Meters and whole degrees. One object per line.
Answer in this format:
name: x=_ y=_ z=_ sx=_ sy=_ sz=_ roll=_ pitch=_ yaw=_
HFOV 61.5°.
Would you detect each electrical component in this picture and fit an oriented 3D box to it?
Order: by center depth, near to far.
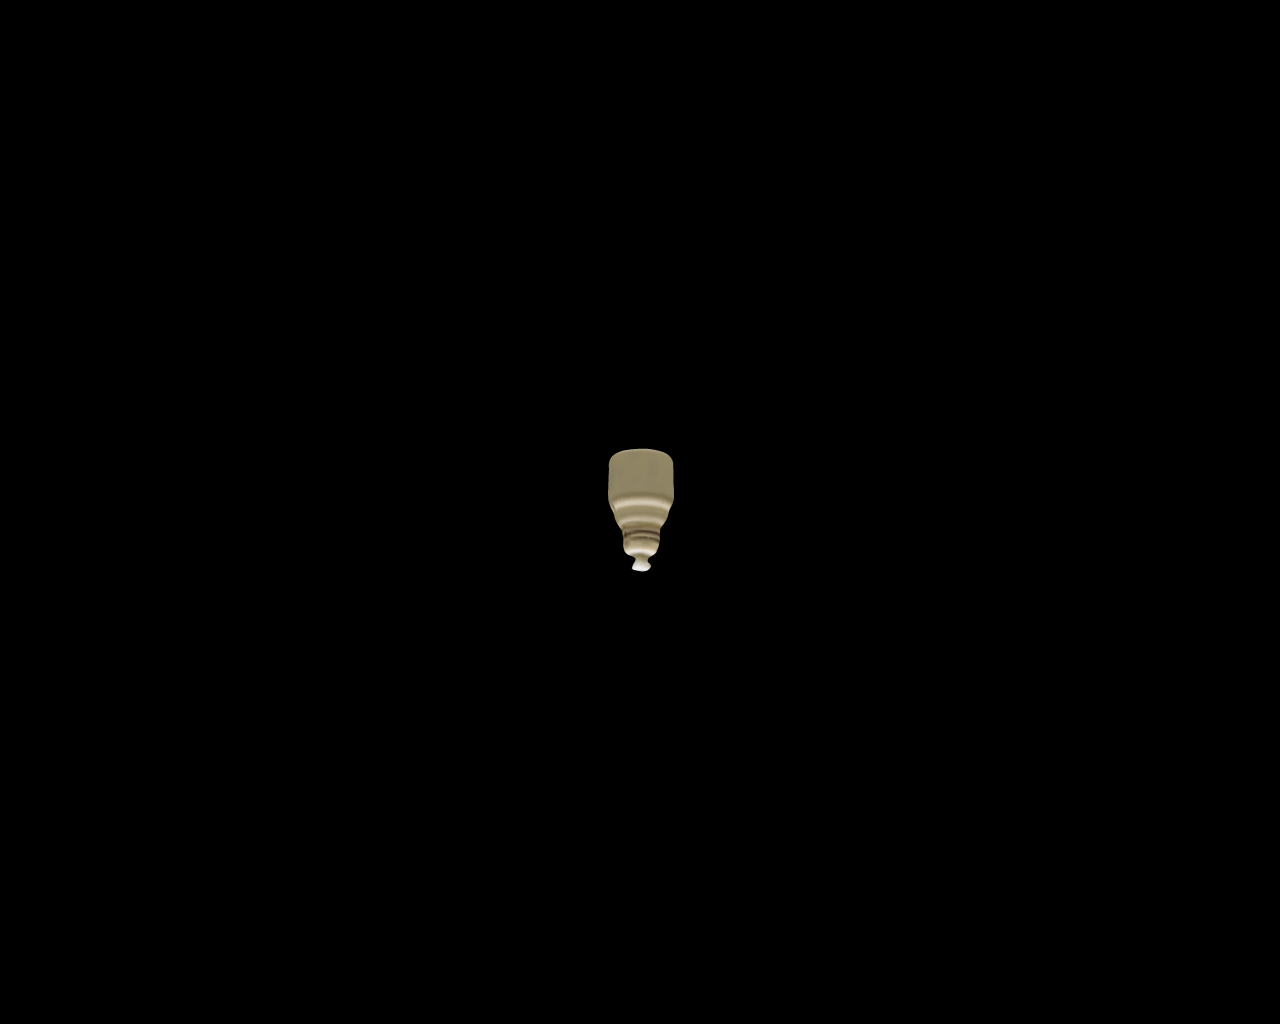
electrical component: x=0.001 y=-0.003 z=0.650 sx=0.040 sy=0.078 sz=0.040 roll=0 pitch=-16 yaw=0
